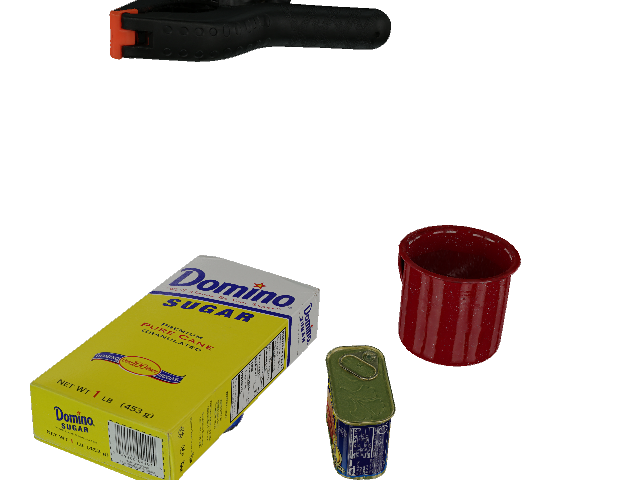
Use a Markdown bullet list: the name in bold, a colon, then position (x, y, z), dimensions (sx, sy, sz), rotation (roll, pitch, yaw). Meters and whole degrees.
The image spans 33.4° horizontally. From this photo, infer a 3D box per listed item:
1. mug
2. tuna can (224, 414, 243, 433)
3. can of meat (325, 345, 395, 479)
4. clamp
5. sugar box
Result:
- **mug**: position (0.097, 0.039, 0.841), dimensions (0.093, 0.081, 0.117), rotation (-14, 32, -30)
- **tuna can**: position (-0.102, 0.123, 0.865), dimensions (0.086, 0.034, 0.086), rotation (9, 20, -3)
- **can of meat**: position (0.035, 0.166, 1.023), dimensions (0.057, 0.084, 0.102), rotation (-3, 37, -6)
- **clamp**: position (-0.055, -0.140, 0.665), dimensions (0.171, 0.039, 0.120), rotation (-7, 22, -27)
- **sugar box**: position (-0.079, 0.069, 0.636), dimensions (0.093, 0.048, 0.176), rotation (16, 32, 21)
